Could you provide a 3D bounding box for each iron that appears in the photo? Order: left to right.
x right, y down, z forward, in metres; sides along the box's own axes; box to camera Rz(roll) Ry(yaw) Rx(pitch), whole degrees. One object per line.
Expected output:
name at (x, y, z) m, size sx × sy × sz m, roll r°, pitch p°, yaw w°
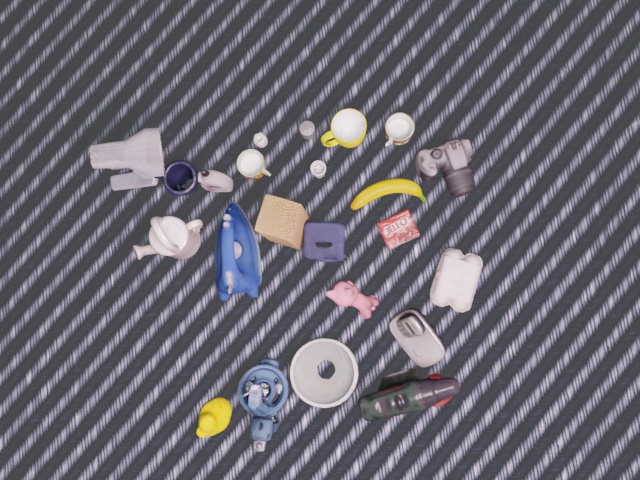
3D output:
iron at (-0.219, 0.020, 1.428) m, size 0.118 × 0.141 × 0.258 m, roll -7°, pitch 84°, yaw 3°

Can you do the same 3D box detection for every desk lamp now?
desk lamp at (-0.465, -0.197, 1.429) m, size 0.203 × 0.213 × 0.118 m, roll -9°, pitch 84°, yaw 3°

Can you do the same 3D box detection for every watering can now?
watering can at (-0.374, -0.003, 1.414) m, size 0.101 × 0.194 × 0.173 m, roll 40°, pitch 88°, yaw 7°

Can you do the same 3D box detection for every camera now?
camera at (0.326, -0.175, 1.435) m, size 0.143 × 0.101 × 0.137 m, roll -18°, pitch 83°, yaw 2°

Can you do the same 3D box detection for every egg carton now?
egg carton at (0.337, 0.099, 1.423) m, size 0.107 × 0.069 × 0.150 m, roll 16°, pitch 85°, yaw 5°

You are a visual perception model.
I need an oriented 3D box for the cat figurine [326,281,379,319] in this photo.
cat figurine at (0.081, 0.143, 1.410) m, size 0.127 × 0.118 × 0.067 m, roll 28°, pitch 87°, yaw 6°

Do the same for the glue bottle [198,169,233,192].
glue bottle at (-0.271, -0.153, 1.433) m, size 0.078 × 0.173 × 0.037 m, roll 0°, pitch 84°, yaw 4°

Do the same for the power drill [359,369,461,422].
power drill at (0.203, 0.356, 1.335) m, size 0.229 × 0.208 × 0.075 m, roll -19°, pitch 83°, yaw 2°

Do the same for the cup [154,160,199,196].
cup at (-0.362, -0.154, 1.478) m, size 0.117 × 0.095 × 0.092 m, roll 6°, pitch 85°, yaw 4°

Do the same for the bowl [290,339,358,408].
bowl at (0.011, 0.326, 1.417) m, size 0.167 × 0.075 × 0.167 m, roll 0°, pitch 84°, yaw 4°

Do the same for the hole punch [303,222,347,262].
hole punch at (0.013, 0.005, 1.441) m, size 0.108 × 0.091 × 0.101 m, roll 2°, pitch 84°, yaw 4°

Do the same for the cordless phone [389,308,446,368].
cordless phone at (0.237, 0.233, 1.357) m, size 0.094 × 0.185 × 0.147 m, roll -40°, pitch 83°, yaw -1°

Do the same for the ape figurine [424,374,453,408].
ape figurine at (0.288, 0.369, 1.387) m, size 0.076 × 0.092 × 0.078 m, roll 15°, pitch 85°, yaw 5°

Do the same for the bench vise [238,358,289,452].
bench vise at (-0.128, 0.392, 1.346) m, size 0.121 × 0.220 × 0.207 m, roll -15°, pitch 83°, yaw 2°

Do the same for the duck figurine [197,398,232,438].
duck figurine at (-0.267, 0.443, 1.416) m, size 0.077 × 0.086 × 0.104 m, roll 36°, pitch 87°, yaw 6°
